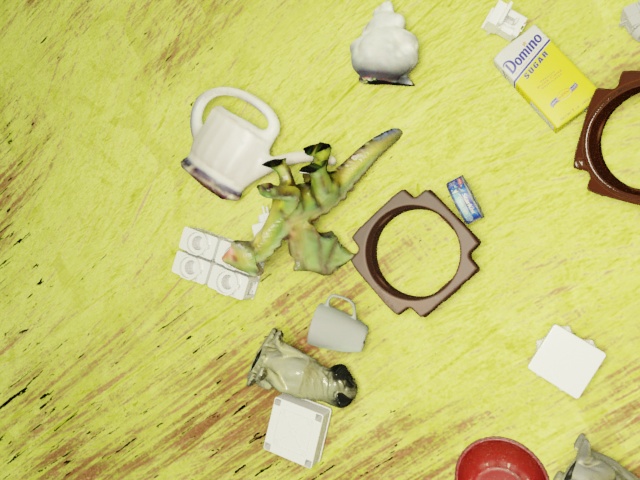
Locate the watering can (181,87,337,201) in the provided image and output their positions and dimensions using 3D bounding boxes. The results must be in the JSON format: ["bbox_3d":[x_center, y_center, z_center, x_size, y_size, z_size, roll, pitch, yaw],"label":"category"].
[{"bbox_3d":[-0.152,-0.179,1.082,0.350,0.104,0.223,35,99,16],"label":"watering can"}]

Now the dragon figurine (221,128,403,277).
[{"bbox_3d":[0.003,-0.050,0.993,0.412,0.124,0.238,-20,115,-15],"label":"dragon figurine"}]

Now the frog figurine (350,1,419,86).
[{"bbox_3d":[0.126,-0.383,0.992,0.138,0.123,0.158,12,102,40],"label":"frog figurine"}]
